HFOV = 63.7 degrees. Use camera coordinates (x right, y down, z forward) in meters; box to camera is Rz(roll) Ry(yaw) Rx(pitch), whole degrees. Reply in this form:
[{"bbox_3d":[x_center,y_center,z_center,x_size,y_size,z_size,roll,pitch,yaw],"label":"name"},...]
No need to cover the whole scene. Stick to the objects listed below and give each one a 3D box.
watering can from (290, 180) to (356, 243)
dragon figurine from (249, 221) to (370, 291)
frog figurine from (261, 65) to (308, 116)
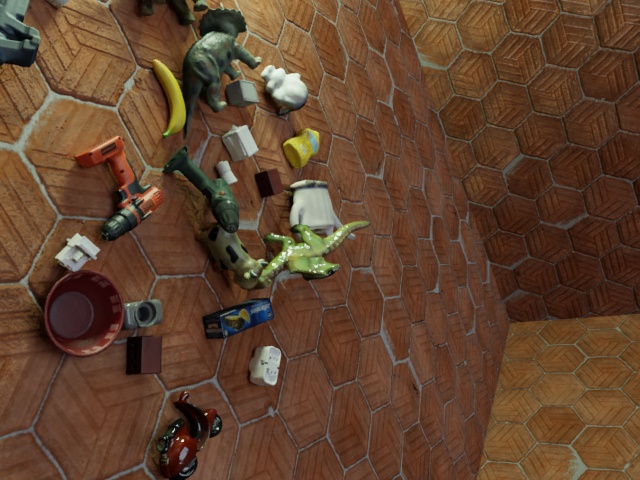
[{"bbox_3d":[0.005,-0.085,1.693,0.348,0.103,0.225,-2,81,-56],"label":"watering can"},{"bbox_3d":[-0.014,0.048,1.457,0.247,0.411,0.120,-122,-164,-58],"label":"dragon figurine"},{"bbox_3d":[-0.111,-0.493,1.650,0.140,0.123,0.156,-50,135,-28],"label":"frog figurine"}]
